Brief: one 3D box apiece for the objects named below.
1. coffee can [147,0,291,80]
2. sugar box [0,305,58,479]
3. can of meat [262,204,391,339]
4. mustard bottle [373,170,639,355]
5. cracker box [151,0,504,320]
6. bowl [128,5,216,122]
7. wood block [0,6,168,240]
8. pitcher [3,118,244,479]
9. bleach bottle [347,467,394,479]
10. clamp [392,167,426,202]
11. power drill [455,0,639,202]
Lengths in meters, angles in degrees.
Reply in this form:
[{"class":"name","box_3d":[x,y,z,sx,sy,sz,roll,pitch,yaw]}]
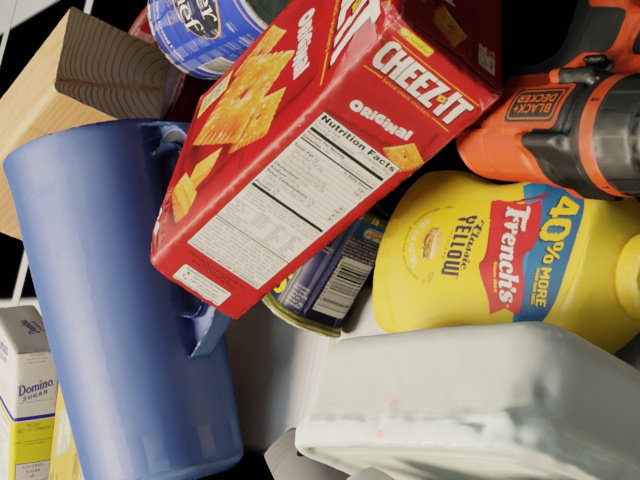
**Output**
[{"class":"coffee can","box_3d":[-0.054,-0.184,0.798,0.141,0.102,0.103,-8,68,57]},{"class":"sugar box","box_3d":[-0.261,0.155,0.937,0.093,0.048,0.176,38,123,53]},{"class":"can of meat","box_3d":[-0.005,0.001,0.690,0.084,0.057,0.102,-60,36,12]},{"class":"mustard bottle","box_3d":[0.108,0.014,0.524,0.192,0.058,0.096,5,71,55]},{"class":"cracker box","box_3d":[0.002,-0.080,0.586,0.214,0.072,0.164,-41,26,36]},{"class":"bowl","box_3d":[-0.130,-0.135,0.929,0.162,0.055,0.162,-29,52,45]},{"class":"wood block","box_3d":[-0.220,-0.087,0.896,0.207,0.090,0.090,-35,42,43]},{"class":"pitcher","box_3d":[-0.121,0.043,0.723,0.149,0.145,0.243,113,144,-79]},{"class":"bleach bottle","box_3d":[0.087,0.138,0.421,0.251,0.068,0.102,9,83,36]},{"class":"clamp","box_3d":[0.036,-0.109,0.701,0.210,0.036,0.164,18,86,59]},{"class":"power drill","box_3d":[0.156,-0.103,0.466,0.187,0.057,0.185,-59,28,-11]}]
